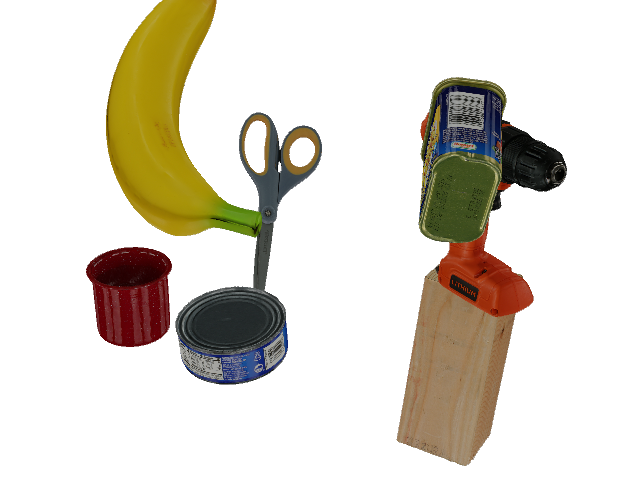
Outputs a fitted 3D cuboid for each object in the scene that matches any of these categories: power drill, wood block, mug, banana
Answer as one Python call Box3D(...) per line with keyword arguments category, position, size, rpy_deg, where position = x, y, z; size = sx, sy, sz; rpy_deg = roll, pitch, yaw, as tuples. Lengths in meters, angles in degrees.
Box3D(category="power drill", position=(0.166, -0.026, 1.024), size=(0.057, 0.188, 0.185), rpy_deg=(-16, 27, -25))
Box3D(category="wood block", position=(0.157, 0.134, 1.206), size=(0.090, 0.206, 0.090), rpy_deg=(17, 22, 22))
Box3D(category="mug", position=(-0.218, 0.060, 1.193), size=(0.117, 0.081, 0.093), rpy_deg=(24, 36, 37))
Box3D(category="banana", position=(-0.078, -0.068, 0.561), size=(0.069, 0.198, 0.037), rpy_deg=(-4, -40, -12))

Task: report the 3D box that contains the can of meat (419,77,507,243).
Box3D(category="can of meat", position=(0.108, -0.059, 0.824), size=(0.057, 0.084, 0.102), rpy_deg=(8, -40, 1))

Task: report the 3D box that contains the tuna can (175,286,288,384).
Box3D(category="tuna can", position=(-0.068, 0.074, 0.831), size=(0.086, 0.034, 0.086), rpy_deg=(-3, 32, 2))

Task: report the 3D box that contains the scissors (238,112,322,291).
Box3D(category="scissors", position=(-0.037, -0.037, 1.104), size=(0.096, 0.202, 0.016), rpy_deg=(-8, -9, -8))
